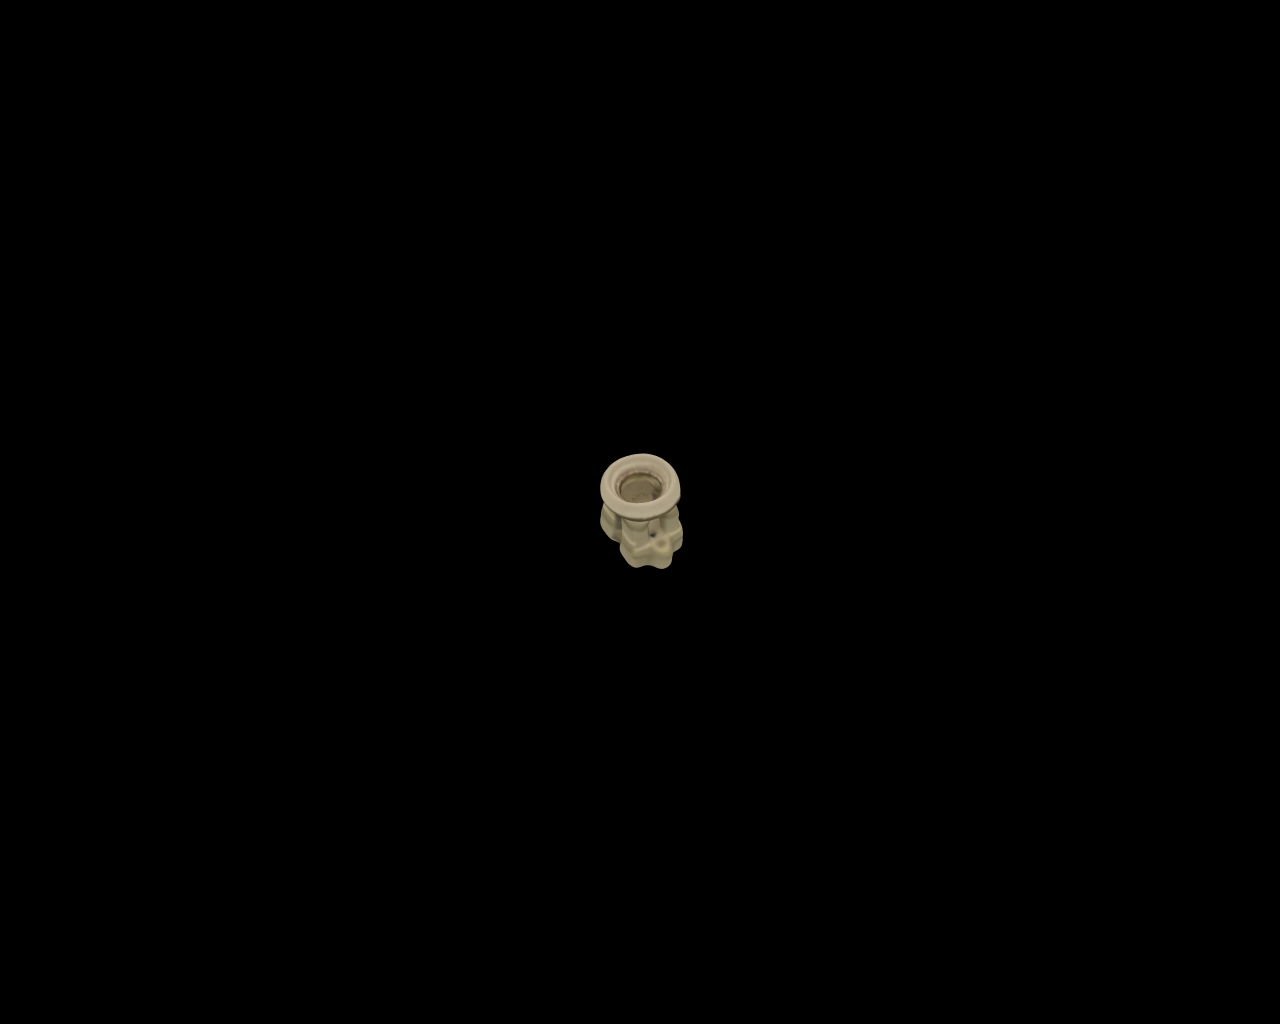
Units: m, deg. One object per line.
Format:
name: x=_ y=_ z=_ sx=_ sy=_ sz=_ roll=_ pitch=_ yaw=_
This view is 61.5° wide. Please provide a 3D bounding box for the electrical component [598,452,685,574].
electrical component: x=0.001 y=-0.003 z=0.650 sx=0.048 sy=0.066 sz=0.055 roll=-25 pitch=-36 yaw=-20
